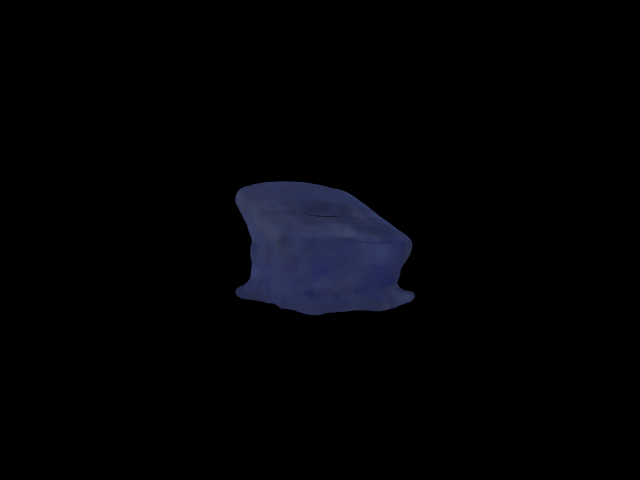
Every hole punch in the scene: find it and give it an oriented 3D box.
[{"bbox_3d":[0.004,0.001,0.400,0.109,0.091,0.100,0,0,-31],"label":"hole punch"}]
